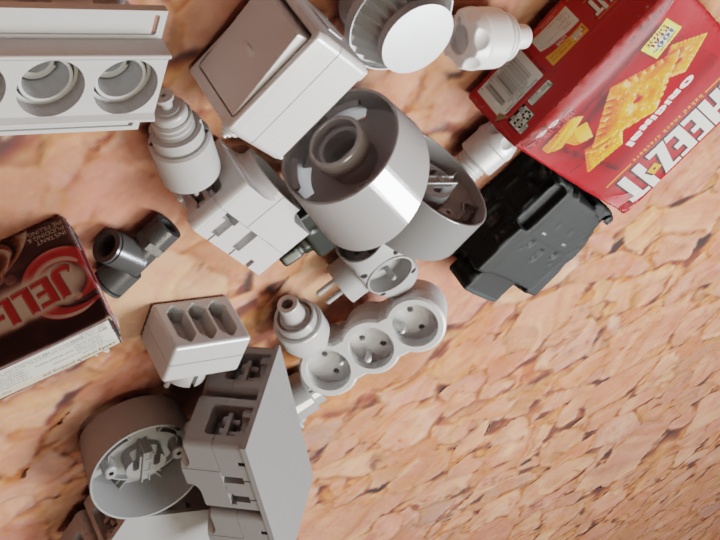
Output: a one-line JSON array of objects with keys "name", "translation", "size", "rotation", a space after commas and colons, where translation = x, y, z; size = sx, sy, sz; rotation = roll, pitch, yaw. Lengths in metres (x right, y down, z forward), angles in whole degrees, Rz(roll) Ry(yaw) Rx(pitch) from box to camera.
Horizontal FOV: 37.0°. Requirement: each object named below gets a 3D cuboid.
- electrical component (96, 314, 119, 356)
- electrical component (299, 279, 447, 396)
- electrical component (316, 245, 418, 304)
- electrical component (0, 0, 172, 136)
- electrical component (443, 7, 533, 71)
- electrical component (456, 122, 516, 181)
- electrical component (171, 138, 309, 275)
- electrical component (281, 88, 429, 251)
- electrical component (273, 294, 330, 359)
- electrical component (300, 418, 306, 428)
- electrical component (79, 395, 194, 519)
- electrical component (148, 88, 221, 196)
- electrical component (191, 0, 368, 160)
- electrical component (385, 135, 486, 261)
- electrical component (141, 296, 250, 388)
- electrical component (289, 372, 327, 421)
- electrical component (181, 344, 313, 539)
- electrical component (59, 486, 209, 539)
[{"name": "electrical component", "translation": [-0.198, 0.040, 0.758], "size": [0.040, 0.040, 0.046], "rotation": [-41, 152, 11]}, {"name": "electrical component", "translation": [0.013, 0.052, 0.940], "size": [0.138, 0.073, 0.052], "rotation": [-29, 107, 17]}, {"name": "electrical component", "translation": [0.000, 0.000, 0.874], "size": [0.079, 0.044, 0.077], "rotation": [-37, 148, 5]}, {"name": "electrical component", "translation": [-0.170, -0.111, 0.560], "size": [0.121, 0.063, 0.078], "rotation": [-8, 139, -34]}, {"name": "electrical component", "translation": [0.092, -0.161, 0.746], "size": [0.062, 0.043, 0.043], "rotation": [-11, 141, -34]}, {"name": "electrical component", "translation": [0.092, -0.088, 0.850], "size": [0.061, 0.035, 0.035], "rotation": [-41, 147, 15]}, {"name": "electrical component", "translation": [-0.079, -0.045, 0.740], "size": [0.056, 0.050, 0.089], "rotation": [-39, 147, 8]}, {"name": "electrical component", "translation": [-0.003, -0.071, 0.731], "size": [0.099, 0.099, 0.064], "rotation": [-39, 141, 8]}, {"name": "electrical component", "translation": [-0.051, 0.043, 0.886], "size": [0.043, 0.043, 0.062], "rotation": [-31, 146, -5]}, {"name": "electrical component", "translation": [-0.068, 0.143, 1.011], "size": [0.061, 0.035, 0.035], "rotation": [-35, 148, -3]}, {"name": "electrical component", "translation": [-0.182, 0.153, 0.893], "size": [0.099, 0.064, 0.099], "rotation": [-21, 146, -15]}, {"name": "electrical component", "translation": [-0.113, -0.082, 0.671], "size": [0.040, 0.040, 0.078], "rotation": [-27, 147, -11]}, {"name": "electrical component", "translation": [-0.057, -0.118, 0.653], "size": [0.096, 0.061, 0.061], "rotation": [-43, 147, 14]}, {"name": "electrical component", "translation": [0.046, -0.057, 0.793], "size": [0.099, 0.099, 0.064], "rotation": [-6, 144, -37]}, {"name": "electrical component", "translation": [-0.133, 0.065, 0.839], "size": [0.066, 0.047, 0.076], "rotation": [-7, 139, -36]}, {"name": "electrical component", "translation": [-0.048, 0.110, 0.979], "size": [0.078, 0.040, 0.040], "rotation": [-32, 148, -4]}, {"name": "electrical component", "translation": [-0.094, 0.162, 0.916], "size": [0.060, 0.105, 0.186], "rotation": [3, 135, 13]}, {"name": "electrical component", "translation": [-0.173, 0.231, 1.009], "size": [0.186, 0.060, 0.105], "rotation": [5, 131, -45]}]
